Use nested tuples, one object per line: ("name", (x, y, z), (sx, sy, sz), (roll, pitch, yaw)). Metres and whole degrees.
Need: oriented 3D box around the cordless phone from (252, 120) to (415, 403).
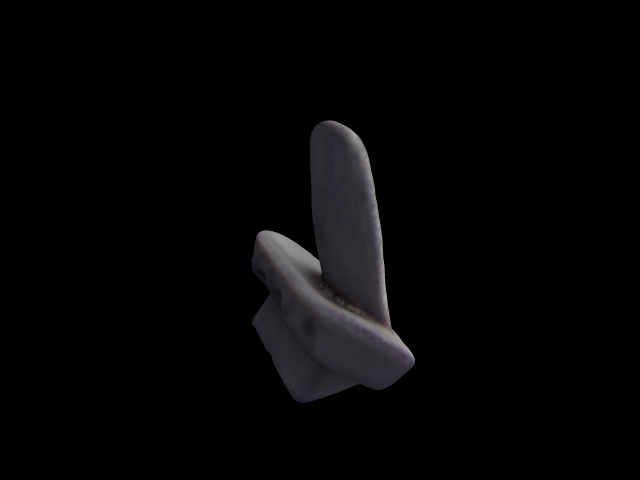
("cordless phone", (0.004, 0.001, 0.400), (0.094, 0.185, 0.147), (-12, 27, -24))
